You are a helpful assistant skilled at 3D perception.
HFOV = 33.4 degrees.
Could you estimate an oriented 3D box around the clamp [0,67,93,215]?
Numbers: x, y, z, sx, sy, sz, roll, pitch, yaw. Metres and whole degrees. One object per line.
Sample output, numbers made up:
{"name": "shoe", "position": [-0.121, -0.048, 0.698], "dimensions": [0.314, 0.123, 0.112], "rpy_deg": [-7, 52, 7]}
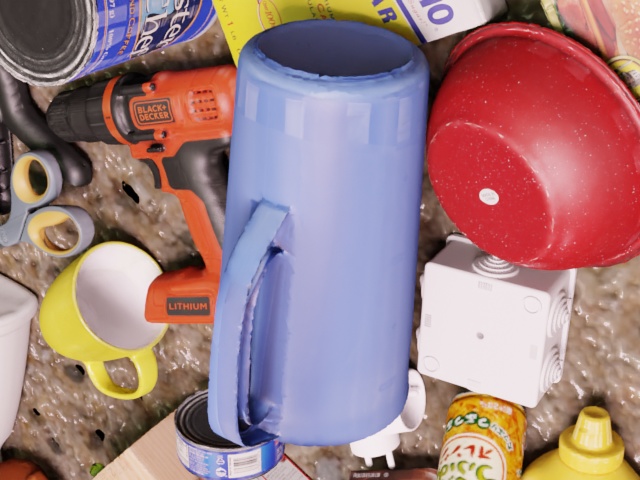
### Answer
{"name": "clamp", "position": [-0.263, -0.099, 0.863], "dimensions": [0.120, 0.039, 0.171], "rpy_deg": [-26, 97, 33]}

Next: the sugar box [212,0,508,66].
{"name": "sugar box", "position": [0.018, -0.155, 0.661], "dimensions": [0.177, 0.048, 0.093], "rpy_deg": [-13, 103, 36]}

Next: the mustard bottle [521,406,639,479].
{"name": "mustard bottle", "position": [0.174, 0.197, 0.712], "dimensions": [0.096, 0.058, 0.192], "rpy_deg": [20, 120, 38]}

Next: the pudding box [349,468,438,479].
{"name": "pudding box", "position": [0.071, 0.207, 0.746], "dimensions": [0.114, 0.090, 0.039], "rpy_deg": [-8, 132, 22]}

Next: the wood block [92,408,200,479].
{"name": "wood block", "position": [-0.085, 0.245, 0.872], "dimensions": [0.206, 0.090, 0.090], "rpy_deg": [50, 128, 3]}

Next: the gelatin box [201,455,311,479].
{"name": "gelatin box", "position": [-0.045, 0.202, 0.839], "dimensions": [0.089, 0.073, 0.030], "rpy_deg": [42, 127, 9]}

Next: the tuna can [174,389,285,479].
{"name": "tuna can", "position": [-0.069, 0.149, 0.823], "dimensions": [0.086, 0.086, 0.034], "rpy_deg": [14, 119, 26]}

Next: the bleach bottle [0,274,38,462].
{"name": "bleach bottle", "position": [-0.319, 0.147, 0.991], "dimensions": [0.103, 0.068, 0.251], "rpy_deg": [25, 124, 21]}

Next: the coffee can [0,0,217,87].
{"name": "coffee can", "position": [-0.141, -0.166, 0.694], "dimensions": [0.103, 0.140, 0.103], "rpy_deg": [13, 117, 26]}

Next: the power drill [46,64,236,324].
{"name": "power drill", "position": [-0.113, -0.032, 0.788], "dimensions": [0.185, 0.057, 0.187], "rpy_deg": [-1, 110, 33]}

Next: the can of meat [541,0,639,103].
{"name": "can of meat", "position": [0.174, -0.124, 0.573], "dimensions": [0.084, 0.057, 0.102], "rpy_deg": [-19, 100, 38]}

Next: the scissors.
{"name": "scissors", "position": [-0.254, -0.024, 0.870], "dimensions": [0.202, 0.016, 0.096], "rpy_deg": [0, 108, 41]}

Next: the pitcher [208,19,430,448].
{"name": "pitcher", "position": [-0.004, 0.001, 0.644], "dimensions": [0.145, 0.149, 0.243], "rpy_deg": [-4, 122, -13]}

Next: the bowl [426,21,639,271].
{"name": "bowl", "position": [0.113, -0.040, 0.610], "dimensions": [0.162, 0.055, 0.162], "rpy_deg": [38, 148, 29]}

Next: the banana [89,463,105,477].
{"name": "banana", "position": [-0.133, 0.270, 0.932], "dimensions": [0.037, 0.069, 0.198], "rpy_deg": [-45, 90, -2]}
